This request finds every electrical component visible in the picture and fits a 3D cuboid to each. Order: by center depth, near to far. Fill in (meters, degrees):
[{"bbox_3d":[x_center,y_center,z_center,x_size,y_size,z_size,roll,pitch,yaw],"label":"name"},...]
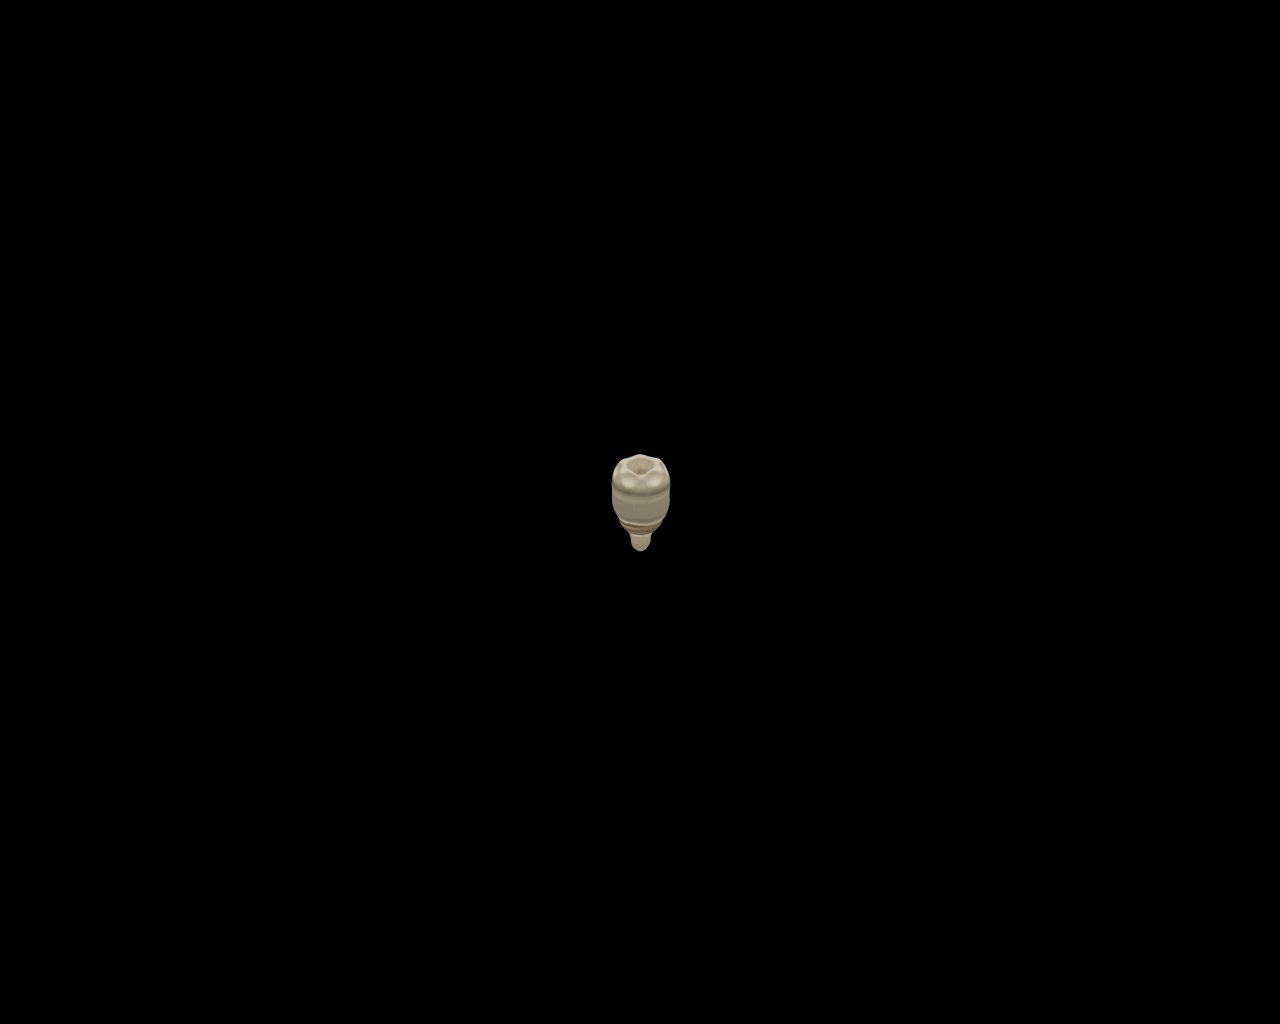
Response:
[{"bbox_3d":[0.001,-0.003,0.650,0.035,0.061,0.035,0,31,0],"label":"electrical component"}]
